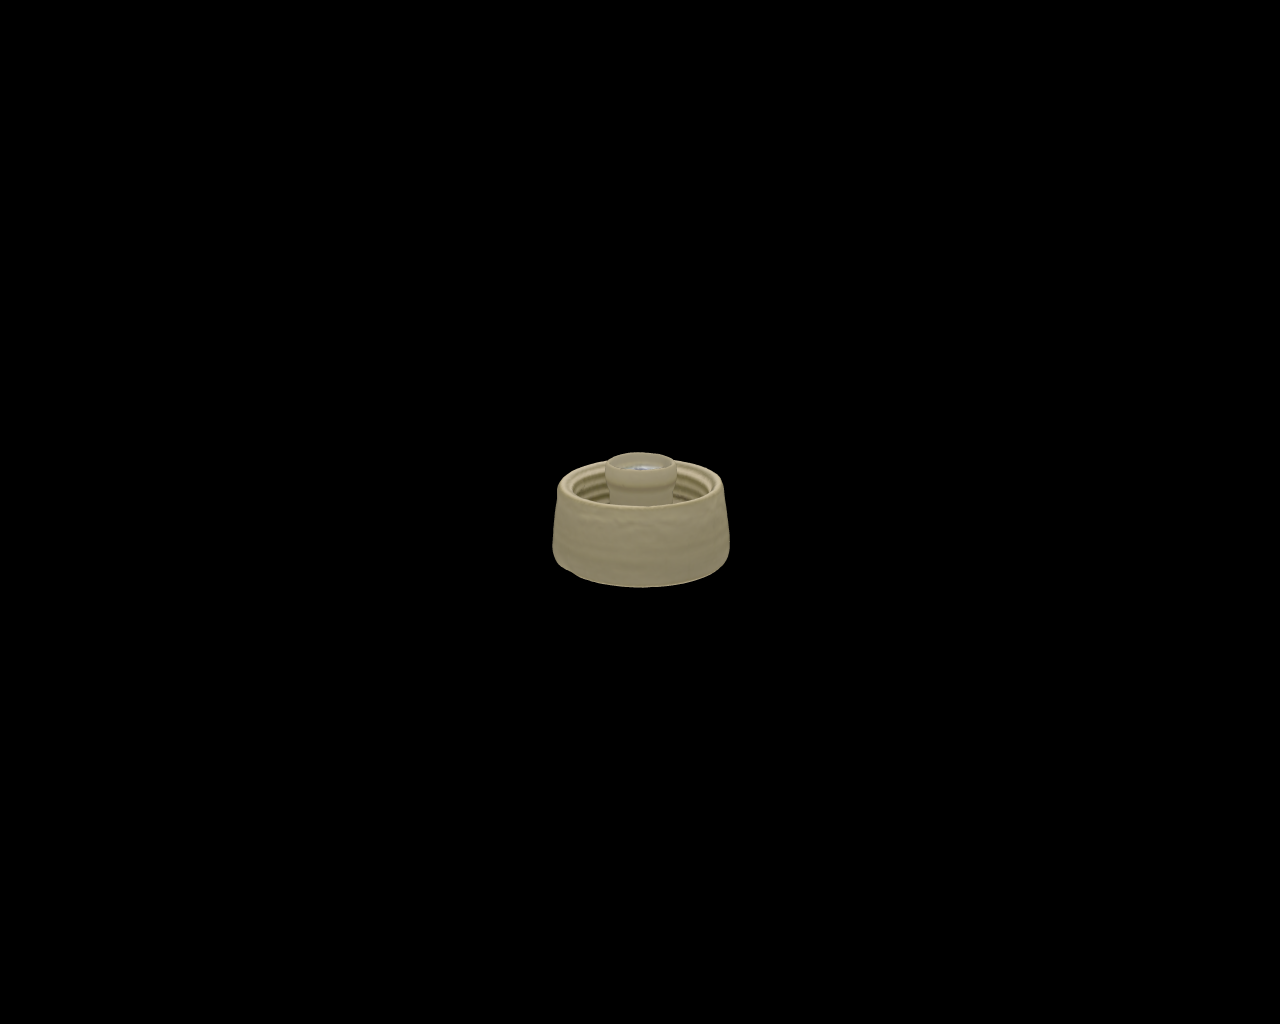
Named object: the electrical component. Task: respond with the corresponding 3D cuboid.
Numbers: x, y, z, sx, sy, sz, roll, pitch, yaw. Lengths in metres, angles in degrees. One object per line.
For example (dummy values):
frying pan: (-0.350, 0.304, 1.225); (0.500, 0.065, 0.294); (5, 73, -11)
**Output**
electrical component: (0.001, -0.003, 0.650); (0.108, 0.060, 0.108); (0, 20, 0)
